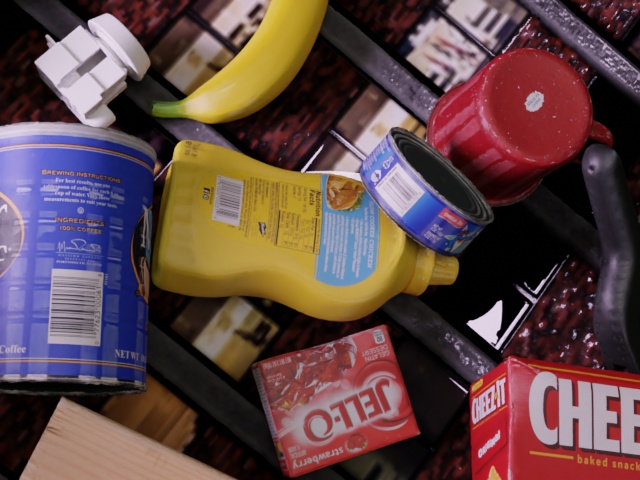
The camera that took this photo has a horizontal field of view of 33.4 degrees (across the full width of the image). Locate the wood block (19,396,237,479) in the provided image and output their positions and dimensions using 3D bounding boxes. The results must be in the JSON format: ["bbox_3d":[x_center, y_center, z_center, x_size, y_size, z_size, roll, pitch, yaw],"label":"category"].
[{"bbox_3d":[-0.073,0.175,0.598,0.206,0.090,0.090,27,72,-7],"label":"wood block"}]

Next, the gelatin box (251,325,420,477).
[{"bbox_3d":[0.010,0.100,0.666,0.089,0.030,0.073,-15,82,-16],"label":"gelatin box"}]

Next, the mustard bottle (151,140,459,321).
[{"bbox_3d":[-0.005,0.001,0.668,0.191,0.058,0.096,12,55,-12],"label":"mustard bottle"}]

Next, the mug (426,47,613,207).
[{"bbox_3d":[0.139,-0.073,0.710,0.117,0.082,0.093,15,75,-10],"label":"mug"}]

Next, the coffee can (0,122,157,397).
[{"bbox_3d":[-0.147,0.015,0.607,0.102,0.103,0.140,3,77,-14],"label":"coffee can"}]

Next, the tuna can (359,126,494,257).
[{"bbox_3d":[0.066,-0.030,0.668,0.086,0.086,0.034,41,110,-3],"label":"tuna can"}]

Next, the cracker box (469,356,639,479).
[{"bbox_3d":[0.180,0.188,0.647,0.164,0.072,0.213,9,63,-13],"label":"cracker box"}]

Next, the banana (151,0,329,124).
[{"bbox_3d":[-0.033,-0.147,0.706,0.069,0.037,0.197,33,72,-8],"label":"banana"}]

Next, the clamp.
[{"bbox_3d":[0.218,0.012,0.717,0.120,0.039,0.171,-15,108,-36],"label":"clamp"}]
